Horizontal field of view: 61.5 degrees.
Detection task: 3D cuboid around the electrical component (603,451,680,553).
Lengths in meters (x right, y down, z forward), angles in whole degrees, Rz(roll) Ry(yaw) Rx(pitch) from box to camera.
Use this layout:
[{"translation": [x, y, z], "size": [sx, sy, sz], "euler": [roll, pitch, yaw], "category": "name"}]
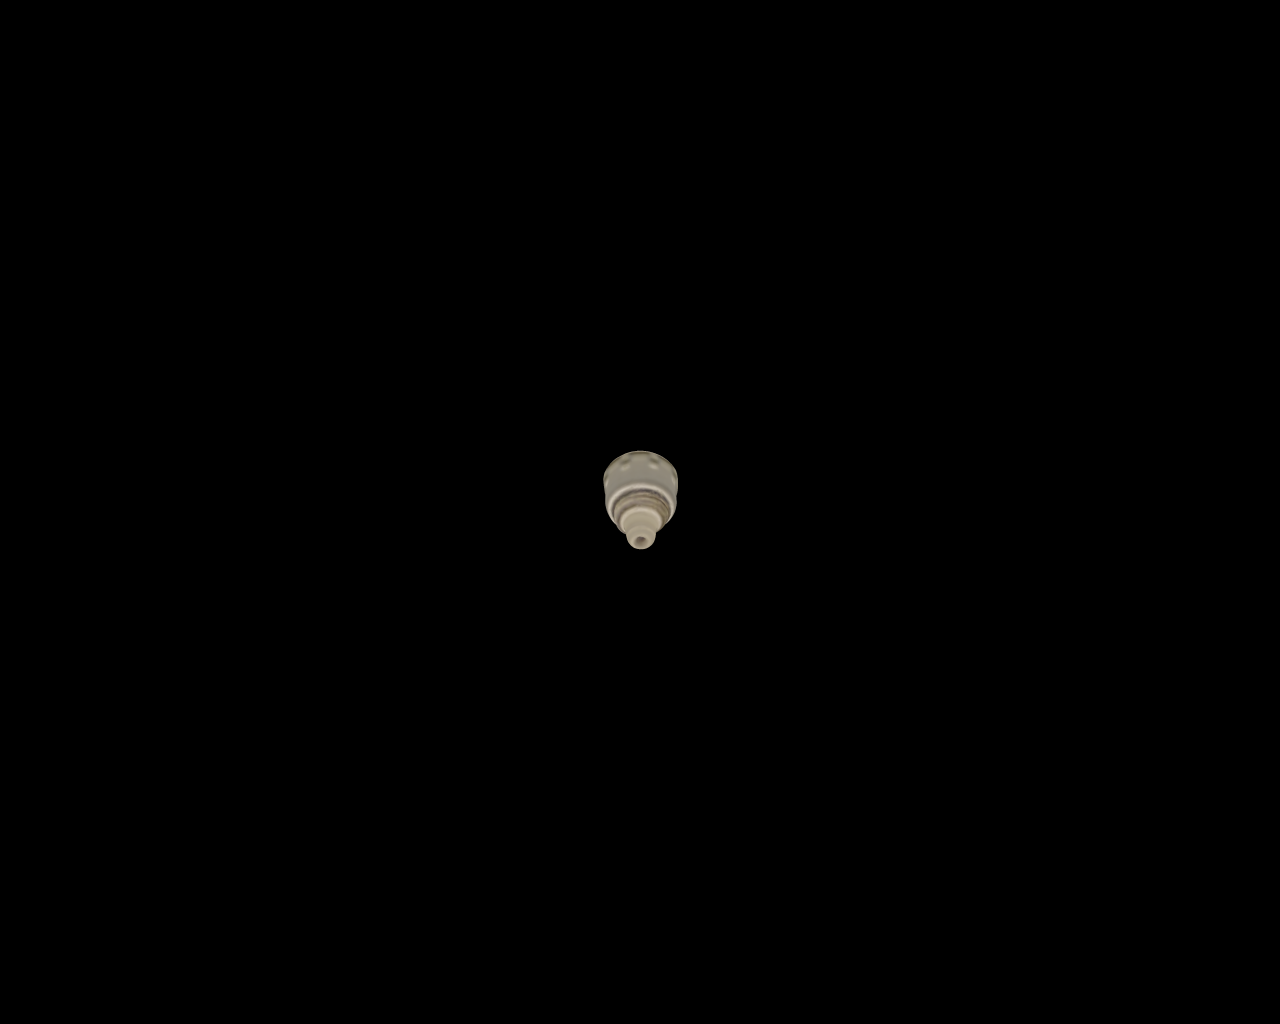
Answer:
[{"translation": [0.001, -0.003, 0.650], "size": [0.048, 0.048, 0.062], "euler": [0, 43, 0], "category": "electrical component"}]
